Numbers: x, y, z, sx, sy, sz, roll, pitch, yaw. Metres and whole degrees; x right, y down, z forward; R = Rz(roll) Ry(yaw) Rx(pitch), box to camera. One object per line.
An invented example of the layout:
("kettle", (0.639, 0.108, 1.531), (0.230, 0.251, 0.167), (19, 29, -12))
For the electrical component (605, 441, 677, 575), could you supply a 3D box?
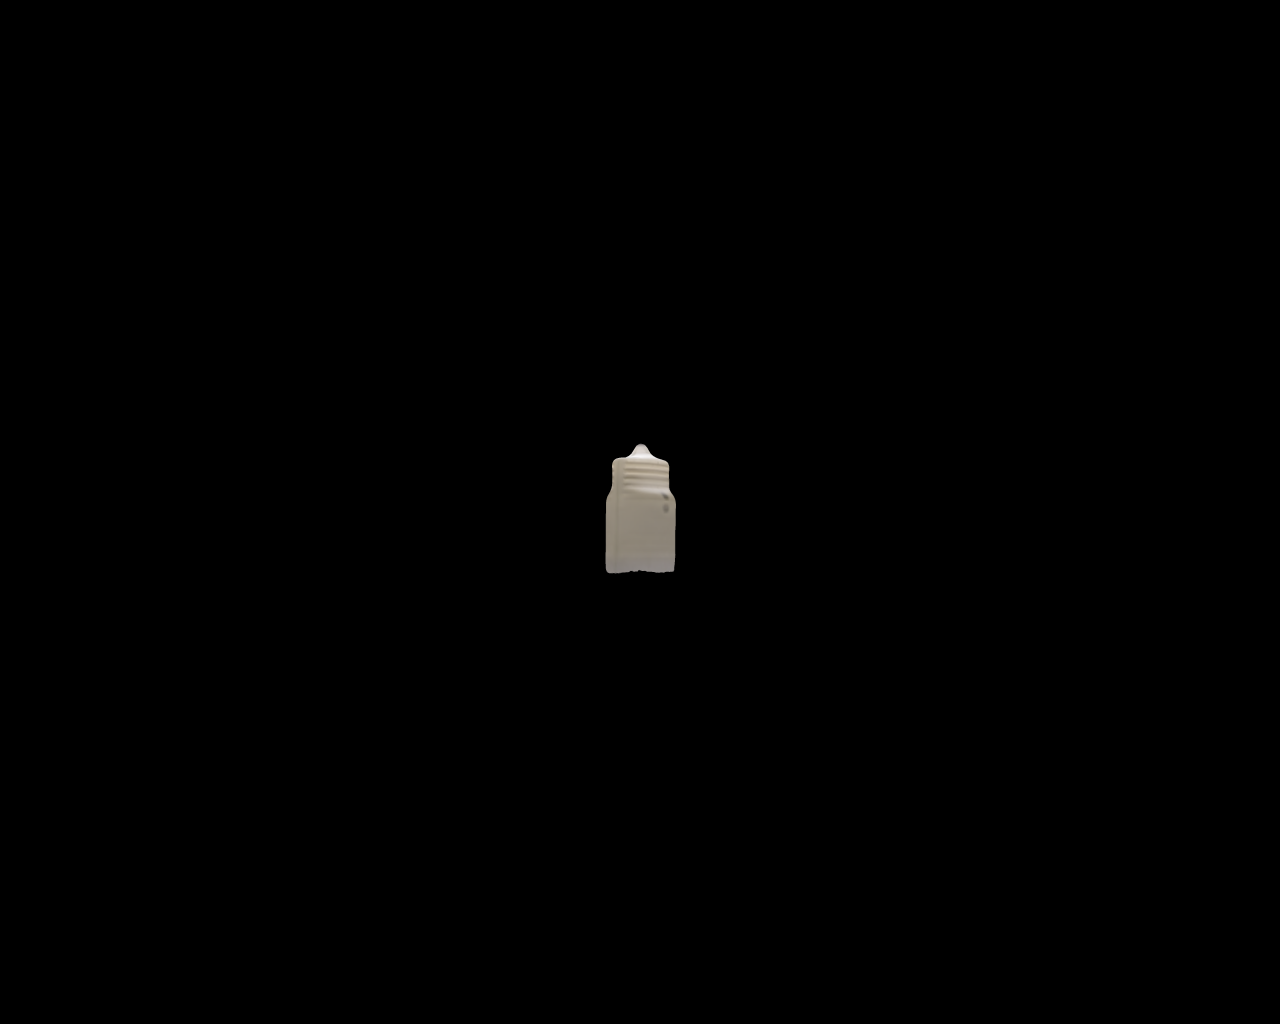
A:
("electrical component", (0.001, -0.003, 0.650), (0.043, 0.081, 0.043), (0, -2, 0))
